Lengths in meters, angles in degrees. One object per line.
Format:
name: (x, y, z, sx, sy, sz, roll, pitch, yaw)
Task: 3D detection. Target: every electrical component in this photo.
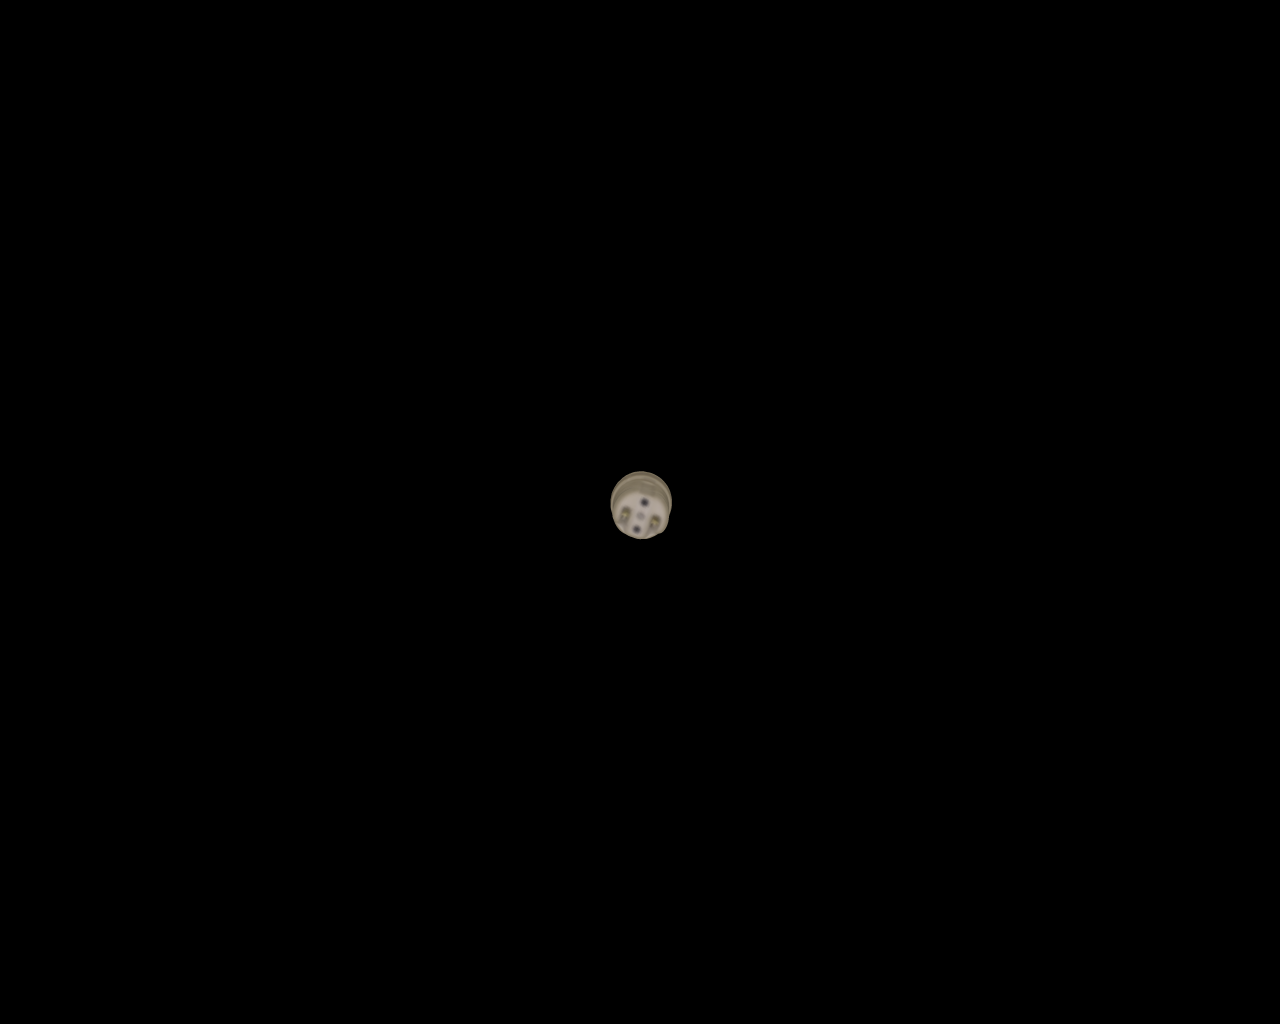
electrical component: (0.001, -0.003, 0.650, 0.040, 0.040, 0.046, 0, 12, 0)
